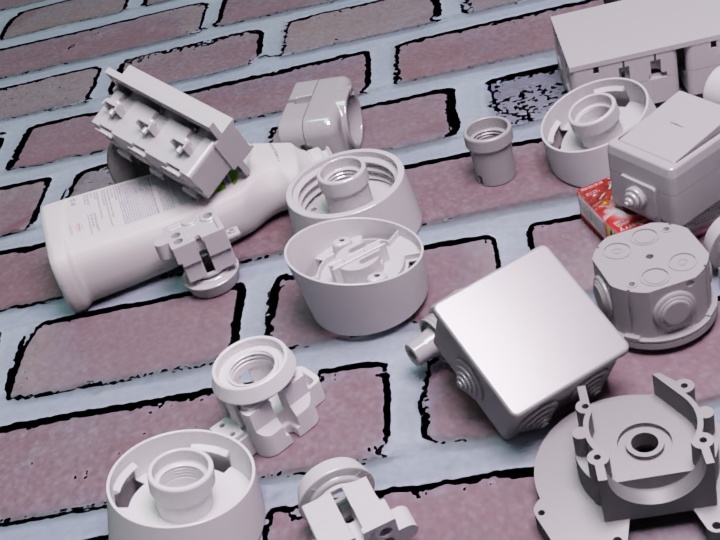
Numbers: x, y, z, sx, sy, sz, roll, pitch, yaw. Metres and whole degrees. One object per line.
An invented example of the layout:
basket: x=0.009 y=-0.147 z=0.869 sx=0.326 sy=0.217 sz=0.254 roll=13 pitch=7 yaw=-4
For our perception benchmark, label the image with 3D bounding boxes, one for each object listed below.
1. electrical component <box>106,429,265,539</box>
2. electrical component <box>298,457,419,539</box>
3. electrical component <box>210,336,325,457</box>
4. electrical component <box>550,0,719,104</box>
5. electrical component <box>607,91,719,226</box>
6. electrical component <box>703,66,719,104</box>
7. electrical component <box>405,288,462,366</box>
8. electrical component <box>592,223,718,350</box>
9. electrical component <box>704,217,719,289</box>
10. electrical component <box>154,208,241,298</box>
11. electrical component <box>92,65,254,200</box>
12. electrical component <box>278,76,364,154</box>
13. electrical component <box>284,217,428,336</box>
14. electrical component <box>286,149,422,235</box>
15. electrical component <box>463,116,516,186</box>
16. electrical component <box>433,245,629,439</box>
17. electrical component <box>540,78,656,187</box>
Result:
electrical component: x=-0.108 y=0.146 z=0.661 sx=0.099 sy=0.064 sz=0.099 roll=-2 pitch=30 yaw=1
electrical component: x=-0.008 y=0.142 z=0.621 sx=0.066 sy=0.048 sz=0.055 roll=-24 pitch=44 yaw=-9
electrical component: x=-0.065 y=0.082 z=0.715 sx=0.078 sy=0.057 sz=0.058 roll=-36 pitch=40 yaw=-24
electrical component: x=0.271 y=-0.194 z=0.943 sx=0.186 sy=0.060 sz=0.105 roll=-11 pitch=36 yaw=8
electrical component: x=0.219 y=-0.076 z=0.753 sx=0.096 sy=0.061 sz=0.062 roll=-33 pitch=40 yaw=-20
electrical component: x=0.315 y=-0.139 z=0.869 sx=0.040 sy=0.040 sz=0.078 roll=-32 pitch=38 yaw=-20
electrical component: x=0.060 y=0.042 z=0.728 sx=0.062 sy=0.043 sz=0.043 roll=-31 pitch=38 yaw=-17
electrical component: x=0.193 y=0.010 z=0.709 sx=0.080 sy=0.051 sz=0.080 roll=-11 pitch=36 yaw=8
electrical component: x=0.262 y=-0.010 z=0.714 sx=0.066 sy=0.048 sz=0.055 roll=-23 pitch=43 yaw=-8
electrical component: x=-0.125 y=-0.011 z=0.865 sx=0.066 sy=0.055 sz=0.048 roll=-24 pitch=36 yaw=-9
electrical component: x=-0.158 y=-0.112 z=0.891 sx=0.121 sy=0.078 sz=0.063 roll=29 pitch=78 yaw=27
electrical component: x=-0.033 y=-0.136 z=0.995 sx=0.059 sy=0.053 sz=0.095 roll=-5 pitch=37 yaw=16
electrical component: x=0.000 y=0.000 z=0.791 sx=0.099 sy=0.064 sz=0.099 roll=-11 pitch=36 yaw=8
electrical component: x=-0.008 y=-0.057 z=0.874 sx=0.108 sy=0.060 sz=0.108 roll=-11 pitch=36 yaw=8
electrical component: x=0.109 y=-0.098 z=0.893 sx=0.040 sy=0.046 sz=0.040 roll=-11 pitch=36 yaw=8
electrical component: x=0.104 y=0.046 z=0.675 sx=0.100 sy=0.048 sz=0.099 roll=-28 pitch=64 yaw=-16
electrical component: x=0.199 y=-0.108 z=0.876 sx=0.099 sy=0.064 sz=0.099 roll=-21 pitch=38 yaw=17
